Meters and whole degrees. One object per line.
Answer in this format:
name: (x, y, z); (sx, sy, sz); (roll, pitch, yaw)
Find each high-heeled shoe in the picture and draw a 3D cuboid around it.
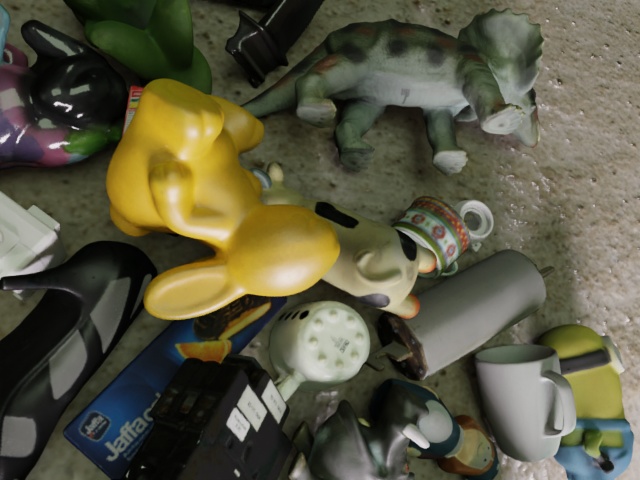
high-heeled shoe: (-0.216, 0.119, 0.443); (0.086, 0.145, 0.248); (20, 96, 26)

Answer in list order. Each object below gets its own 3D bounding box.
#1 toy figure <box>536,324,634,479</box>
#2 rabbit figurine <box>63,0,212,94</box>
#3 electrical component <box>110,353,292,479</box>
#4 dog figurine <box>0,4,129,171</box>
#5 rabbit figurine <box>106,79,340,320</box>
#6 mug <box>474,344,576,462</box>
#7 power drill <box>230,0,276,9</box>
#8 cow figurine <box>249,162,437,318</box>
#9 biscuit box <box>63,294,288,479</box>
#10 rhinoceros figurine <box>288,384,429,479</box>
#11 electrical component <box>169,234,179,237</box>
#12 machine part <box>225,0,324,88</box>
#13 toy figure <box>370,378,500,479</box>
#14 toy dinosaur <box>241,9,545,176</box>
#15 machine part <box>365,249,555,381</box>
toy figure: (0.281, 0.180, 0.573); (0.089, 0.082, 0.180); (10, 75, -19)
rabbit figurine: (-0.150, -0.195, 0.493); (0.121, 0.159, 0.170); (-32, 110, -5)
electrical component: (-0.077, 0.157, 0.408); (0.134, 0.058, 0.114); (-59, 140, -42)
dog figurine: (-0.282, -0.074, 0.437); (0.191, 0.108, 0.219); (27, 73, -13)
rabbit figurine: (-0.073, -0.014, 0.402); (0.173, 0.122, 0.162); (33, 93, 3)
mug: (0.214, 0.167, 0.544); (0.081, 0.110, 0.107); (-9, 92, -26)
power drill: (-0.108, -0.364, 0.589); (0.232, 0.086, 0.207); (16, 67, -16)
cow figurine: (-0.001, -0.001, 0.494); (0.195, 0.127, 0.085); (27, 89, 29)
biscuit box: (-0.119, 0.105, 0.465); (0.063, 0.059, 0.203); (45, 67, -3)
rhinoceros figurine: (0.022, 0.206, 0.451); (0.112, 0.073, 0.190); (30, 86, 0)
electrical component: (-0.144, -0.026, 0.491); (0.094, 0.063, 0.021); (24, 69, -13)
machine part: (-0.038, -0.230, 0.558); (0.039, 0.084, 0.139); (39, 88, 28)
toy figure: (0.121, 0.193, 0.527); (0.154, 0.058, 0.064); (33, 90, -10)
toy dinosaur: (0.083, -0.179, 0.590); (0.405, 0.131, 0.192); (7, 56, -7)
machine part: (0.148, 0.074, 0.558); (0.243, 0.079, 0.079); (-24, 84, -22)
